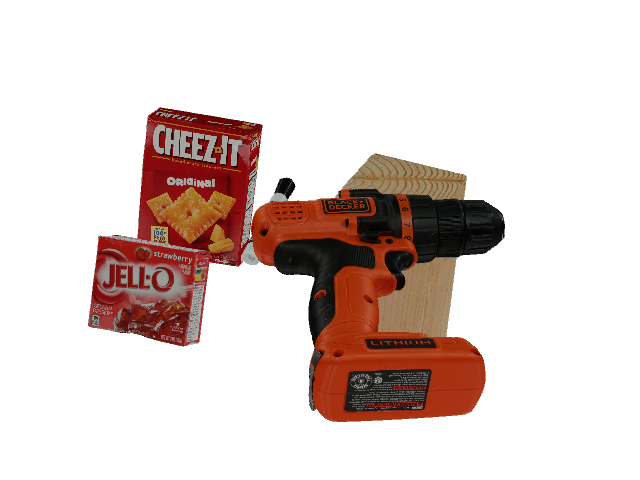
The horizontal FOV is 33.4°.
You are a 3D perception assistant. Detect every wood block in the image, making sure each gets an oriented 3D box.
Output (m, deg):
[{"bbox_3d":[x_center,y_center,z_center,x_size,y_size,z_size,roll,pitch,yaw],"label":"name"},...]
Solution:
[{"bbox_3d":[0.065,0.040,0.956,0.091,0.206,0.090,15,36,19],"label":"wood block"}]

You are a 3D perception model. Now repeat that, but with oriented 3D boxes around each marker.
[{"bbox_3d":[-0.052,-0.023,1.112,0.020,0.020,0.121,0,44,25],"label":"marker"}]

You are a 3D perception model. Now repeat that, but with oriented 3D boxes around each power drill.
[{"bbox_3d":[0.051,0.034,0.713,0.184,0.057,0.187,-3,36,-7],"label":"power drill"}]

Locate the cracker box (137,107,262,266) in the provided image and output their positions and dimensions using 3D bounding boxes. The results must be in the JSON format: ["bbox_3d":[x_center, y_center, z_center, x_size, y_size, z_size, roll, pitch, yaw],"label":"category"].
[{"bbox_3d":[-0.184,-0.078,1.606,0.164,0.214,0.072,10,19,6],"label":"cracker box"}]

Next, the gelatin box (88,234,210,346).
[{"bbox_3d":[-0.134,0.038,0.828,0.089,0.073,0.030,10,5,20],"label":"gelatin box"}]
